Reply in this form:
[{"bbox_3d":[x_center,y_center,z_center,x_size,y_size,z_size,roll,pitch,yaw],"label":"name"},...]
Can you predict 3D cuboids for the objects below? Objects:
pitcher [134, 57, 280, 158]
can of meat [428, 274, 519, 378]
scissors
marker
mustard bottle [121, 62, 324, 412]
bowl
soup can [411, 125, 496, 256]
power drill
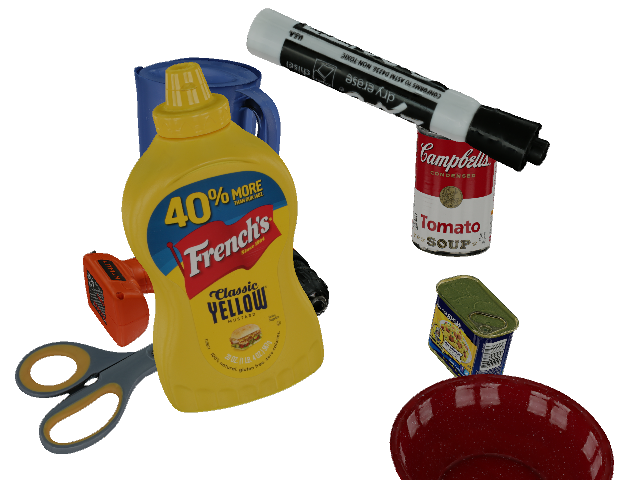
[{"bbox_3d":[-0.125,-0.068,1.150,0.145,0.243,0.149,-1,22,-10],"label":"pitcher"},{"bbox_3d":[0.165,0.102,1.175,0.057,0.084,0.102,-13,40,-26],"label":"can of meat"},{"bbox_3d":[-0.146,0.082,0.816,0.096,0.016,0.201,37,54,15],"label":"scissors"},{"bbox_3d":[0.028,-0.056,0.399,0.121,0.020,0.020,26,7,15],"label":"marker"},{"bbox_3d":[-0.058,-0.004,0.592,0.096,0.191,0.058,-15,23,-14],"label":"mustard bottle"},{"bbox_3d":[0.132,0.171,0.793,0.162,0.055,0.162,-1,34,0],"label":"bowl"},{"bbox_3d":[0.110,-0.045,0.882,0.068,0.102,0.068,1,19,-1],"label":"soup can"},{"bbox_3d":[-0.106,0.039,0.959,0.187,0.057,0.185,-13,26,-26],"label":"power drill"}]
